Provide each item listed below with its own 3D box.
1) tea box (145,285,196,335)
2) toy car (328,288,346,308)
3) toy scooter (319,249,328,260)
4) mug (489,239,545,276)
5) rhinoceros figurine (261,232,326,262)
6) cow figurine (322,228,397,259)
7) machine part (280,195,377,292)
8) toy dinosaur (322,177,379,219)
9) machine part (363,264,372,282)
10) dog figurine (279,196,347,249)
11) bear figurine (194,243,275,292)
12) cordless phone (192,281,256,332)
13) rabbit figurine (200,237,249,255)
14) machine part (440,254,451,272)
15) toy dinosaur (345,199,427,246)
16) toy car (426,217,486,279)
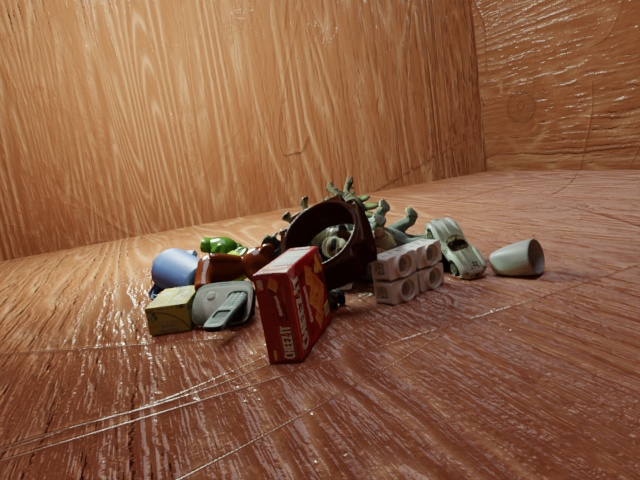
[{"bbox_3d":[-0.338,0.162,1.270,0.098,0.068,0.170,-8,11,2],"label":"tea box"},{"bbox_3d":[-0.014,0.124,1.266,0.089,0.053,0.202,-15,13,-18],"label":"toy car"},{"bbox_3d":[-0.017,0.057,1.573,0.184,0.075,0.135,6,-10,20],"label":"toy scooter"},{"bbox_3d":[0.458,0.041,1.251,0.107,0.080,0.109,-12,10,43],"label":"mug"},{"bbox_3d":[-0.066,0.043,1.424,0.190,0.073,0.112,23,47,-6],"label":"rhinoceros figurine"},{"bbox_3d":[0.092,0.014,1.304,0.195,0.085,0.127,-3,-11,33],"label":"cow figurine"},{"bbox_3d":[0.015,0.008,1.196,0.201,0.087,0.201,-23,47,16],"label":"machine part"},{"bbox_3d":[0.094,-0.076,1.757,0.199,0.104,0.471,8,39,4],"label":"toy dinosaur"},{"bbox_3d":[0.124,0.068,1.389,0.079,0.079,0.243,-14,11,-28],"label":"machine part"},{"bbox_3d":[-0.005,-0.003,1.480,0.121,0.191,0.172,-47,-16,-17],"label":"dog figurine"},{"bbox_3d":[-0.200,0.085,1.326,0.196,0.120,0.132,-4,54,-1],"label":"bear figurine"},{"bbox_3d":[-0.227,0.160,1.160,0.147,0.088,0.184,-5,15,16],"label":"cordless phone"},{"bbox_3d":[-0.307,0.072,1.727,0.159,0.121,0.170,-2,28,-3],"label":"rabbit figurine"},{"bbox_3d":[0.317,0.042,1.430,0.179,0.056,0.179,-8,11,1],"label":"machine part"},{"bbox_3d":[0.194,-0.004,1.552,0.405,0.131,0.192,20,-46,-23],"label":"toy dinosaur"},{"bbox_3d":[0.332,0.015,1.323,0.073,0.056,0.202,-16,49,-13],"label":"toy car"}]
